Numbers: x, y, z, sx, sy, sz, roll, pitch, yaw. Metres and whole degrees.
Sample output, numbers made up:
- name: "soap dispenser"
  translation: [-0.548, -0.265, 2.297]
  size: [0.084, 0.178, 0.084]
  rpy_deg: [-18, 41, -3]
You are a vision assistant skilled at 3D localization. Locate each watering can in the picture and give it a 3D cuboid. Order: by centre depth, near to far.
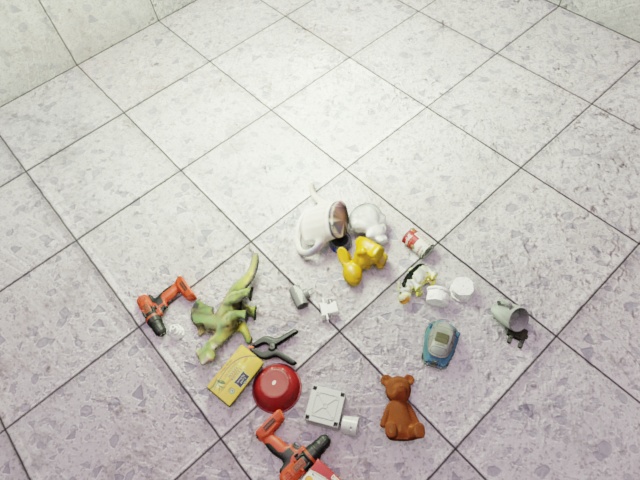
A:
- name: "watering can"
  translation: [0.006, -0.098, 1.939]
  size: [0.223, 0.102, 0.355]
  rpy_deg: [-14, 53, 34]

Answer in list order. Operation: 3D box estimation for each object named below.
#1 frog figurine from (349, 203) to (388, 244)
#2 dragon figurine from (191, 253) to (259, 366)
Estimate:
- name: "frog figurine"
  translation: [0.185, -0.056, 1.911]
  size: [0.138, 0.120, 0.163]
  rpy_deg: [-8, 43, -22]
- name: "dragon figurine"
  translation: [-0.339, 0.235, 1.781]
  size: [0.242, 0.119, 0.420]
  rpy_deg: [-5, 55, 12]
